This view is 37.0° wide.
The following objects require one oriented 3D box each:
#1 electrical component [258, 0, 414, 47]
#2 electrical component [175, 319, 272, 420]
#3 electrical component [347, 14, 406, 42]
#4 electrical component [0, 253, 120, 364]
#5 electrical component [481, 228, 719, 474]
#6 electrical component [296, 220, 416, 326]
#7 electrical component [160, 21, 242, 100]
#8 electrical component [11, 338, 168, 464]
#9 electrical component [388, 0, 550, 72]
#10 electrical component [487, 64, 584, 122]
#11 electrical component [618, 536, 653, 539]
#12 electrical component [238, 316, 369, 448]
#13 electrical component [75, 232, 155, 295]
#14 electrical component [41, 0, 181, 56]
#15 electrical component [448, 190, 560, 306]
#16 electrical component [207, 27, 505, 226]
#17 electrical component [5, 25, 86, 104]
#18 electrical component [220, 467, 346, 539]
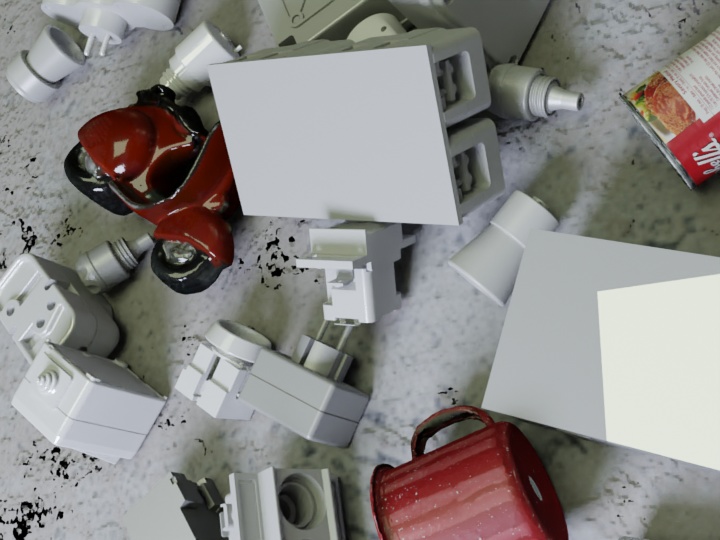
[{"bbox_3d":[-0.017,-0.208,0.779,0.109,0.056,0.108,-33,60,19],"label":"electrical component"},{"bbox_3d":[-0.091,0.068,0.741,0.066,0.048,0.055,29,98,35],"label":"electrical component"},{"bbox_3d":[0.014,-0.122,0.739,0.079,0.043,0.077,-44,60,23],"label":"electrical component"},{"bbox_3d":[-0.232,0.037,0.828,0.053,0.059,0.095,-51,56,7],"label":"electrical component"},{"bbox_3d":[0.173,0.049,0.576,0.186,0.060,0.105,11,81,34],"label":"electrical component"},{"bbox_3d":[0.000,0.000,0.691,0.042,0.081,0.063,2,104,32],"label":"electrical component"},{"bbox_3d":[-0.130,-0.159,0.841,0.078,0.040,0.040,-39,58,15],"label":"electrical component"},{"bbox_3d":[-0.199,0.095,0.766,0.062,0.096,0.061,31,92,35],"label":"electrical component"},{"bbox_3d":[0.077,-0.198,0.687,0.056,0.109,0.108,26,89,37],"label":"electrical component"},{"bbox_3d":[0.112,-0.111,0.682,0.061,0.035,0.035,15,83,32],"label":"electrical component"},{"bbox_3d":[0.163,0.159,0.559,0.065,0.044,0.044,-1,74,36],"label":"electrical component"},{"bbox_3d":[-0.029,0.066,0.702,0.066,0.047,0.076,23,87,35],"label":"electrical component"},{"bbox_3d":[-0.188,-0.009,0.833,0.061,0.035,0.035,-32,58,-4],"label":"electrical component"},{"bbox_3d":[-0.213,-0.214,0.903,0.138,0.052,0.073,8,79,33],"label":"electrical component"},{"bbox_3d":[0.091,-0.016,0.661,0.044,0.044,0.065,40,91,34],"label":"electrical component"},{"bbox_3d":[-0.003,-0.092,0.688,0.186,0.060,0.105,5,115,42],"label":"electrical component"},{"bbox_3d":[-0.273,-0.178,0.933,0.055,0.045,0.045,-39,58,16],"label":"electrical component"},{"bbox_3d":[-0.046,0.189,0.661,0.063,0.079,0.121,-33,57,44],"label":"electrical component"}]
